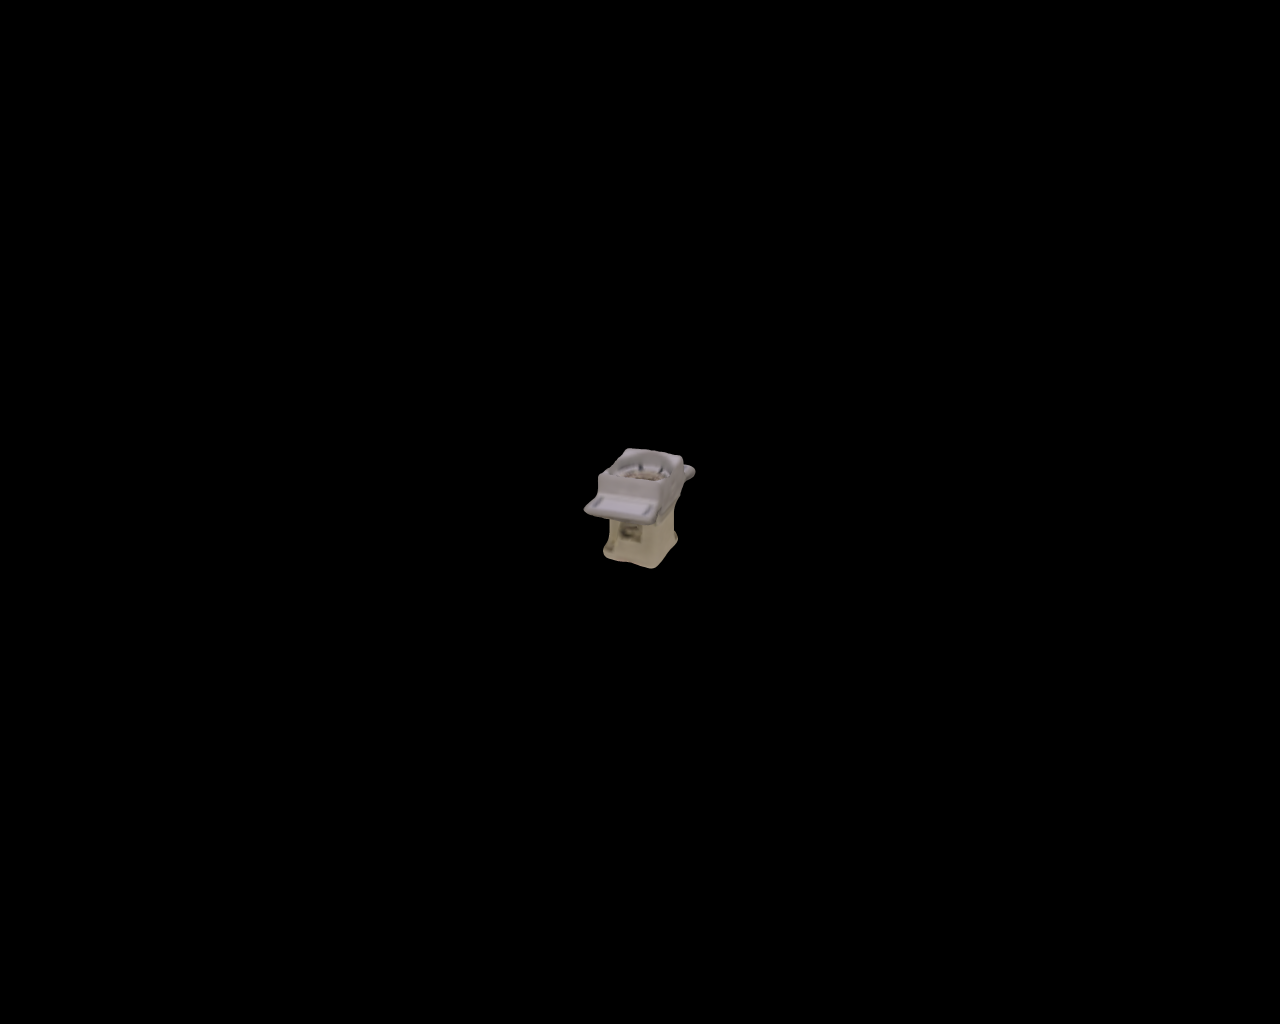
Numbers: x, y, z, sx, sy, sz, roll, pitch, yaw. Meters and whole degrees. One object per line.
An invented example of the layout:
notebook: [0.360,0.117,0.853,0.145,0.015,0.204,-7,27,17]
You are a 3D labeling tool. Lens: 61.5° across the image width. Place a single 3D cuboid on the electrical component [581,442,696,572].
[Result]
electrical component: [0.001,-0.003,0.650,0.042,0.063,0.081,11,29,21]
